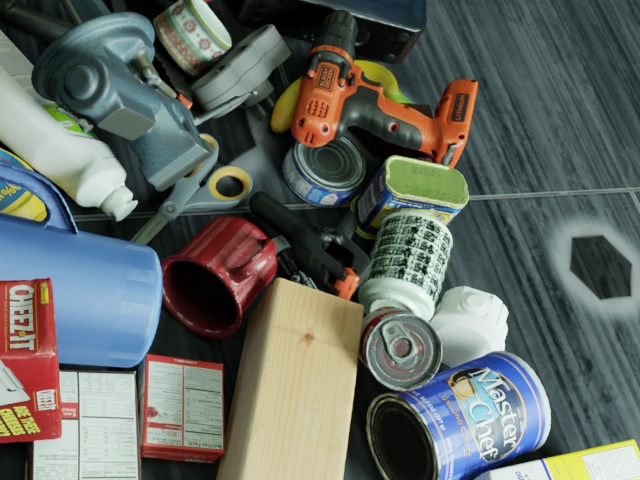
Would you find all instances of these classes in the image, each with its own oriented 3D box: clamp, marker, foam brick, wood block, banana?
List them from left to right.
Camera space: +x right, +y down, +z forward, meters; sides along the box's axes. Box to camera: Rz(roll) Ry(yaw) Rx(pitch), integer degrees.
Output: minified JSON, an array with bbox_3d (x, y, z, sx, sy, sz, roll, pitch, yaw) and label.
[{"bbox_3d":[-0.221,-0.200,1.110,0.210,0.036,0.164,49,46,7],"label":"clamp"},{"bbox_3d":[-0.027,0.151,0.943,0.090,0.090,0.206,19,53,-12],"label":"wood block"},{"bbox_3d":[-0.013,0.049,1.062,0.020,0.020,0.121,-22,71,-35],"label":"marker"},{"bbox_3d":[-0.007,0.001,1.043,0.120,0.039,0.171,9,23,-14],"label":"clamp"},{"bbox_3d":[0.018,-0.168,1.207,0.197,0.037,0.070,-16,66,-33],"label":"banana"},{"bbox_3d":[0.100,-0.109,1.198,0.052,0.051,0.078,1,59,-25],"label":"foam brick"}]

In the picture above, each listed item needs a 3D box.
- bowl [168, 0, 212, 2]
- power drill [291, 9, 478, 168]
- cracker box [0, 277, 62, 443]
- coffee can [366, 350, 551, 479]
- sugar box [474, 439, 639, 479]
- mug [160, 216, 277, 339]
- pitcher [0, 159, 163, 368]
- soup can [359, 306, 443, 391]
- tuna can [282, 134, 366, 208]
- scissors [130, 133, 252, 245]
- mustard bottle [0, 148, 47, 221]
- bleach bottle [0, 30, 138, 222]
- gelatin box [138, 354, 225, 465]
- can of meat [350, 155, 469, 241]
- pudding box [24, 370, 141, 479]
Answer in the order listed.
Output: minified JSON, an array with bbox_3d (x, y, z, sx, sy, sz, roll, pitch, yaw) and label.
[{"bbox_3d":[-0.153,-0.306,1.183,0.162,0.055,0.162,8,33,-5],"label":"bowl"},{"bbox_3d":[0.072,-0.160,1.153,0.187,0.057,0.184,15,59,-1],"label":"power drill"},{"bbox_3d":[-0.300,0.094,0.777,0.213,0.164,0.072,-2,60,-13],"label":"cracker box"},{"bbox_3d":[0.129,0.171,0.995,0.140,0.103,0.103,-15,67,-32],"label":"coffee can"},{"bbox_3d":[0.211,0.234,1.000,0.175,0.093,0.048,-2,60,-27],"label":"sugar box"},{"bbox_3d":[-0.085,0.027,0.983,0.093,0.117,0.081,52,45,-12],"label":"mug"},{"bbox_3d":[-0.257,0.028,0.881,0.242,0.149,0.145,10,56,-23],"label":"pitcher"},{"bbox_3d":[0.070,0.097,0.982,0.068,0.102,0.068,0,90,-4],"label":"soup can"},{"bbox_3d":[0.005,-0.079,1.144,0.086,0.034,0.086,12,55,-18],"label":"tuna can"},{"bbox_3d":[-0.130,-0.025,1.056,0.096,0.016,0.201,25,52,-9],"label":"scissors"},{"bbox_3d":[-0.309,-0.047,0.957,0.191,0.058,0.096,37,45,0],"label":"mustard bottle"},{"bbox_3d":[-0.272,-0.113,1.001,0.251,0.068,0.102,45,19,5],"label":"bleach bottle"},{"bbox_3d":[-0.123,0.149,0.936,0.073,0.030,0.089,10,56,-21],"label":"gelatin box"},{"bbox_3d":[0.095,-0.040,1.130,0.102,0.084,0.057,9,56,-20],"label":"can of meat"},{"bbox_3d":[-0.197,0.164,0.885,0.089,0.039,0.113,5,59,-22],"label":"pudding box"}]
